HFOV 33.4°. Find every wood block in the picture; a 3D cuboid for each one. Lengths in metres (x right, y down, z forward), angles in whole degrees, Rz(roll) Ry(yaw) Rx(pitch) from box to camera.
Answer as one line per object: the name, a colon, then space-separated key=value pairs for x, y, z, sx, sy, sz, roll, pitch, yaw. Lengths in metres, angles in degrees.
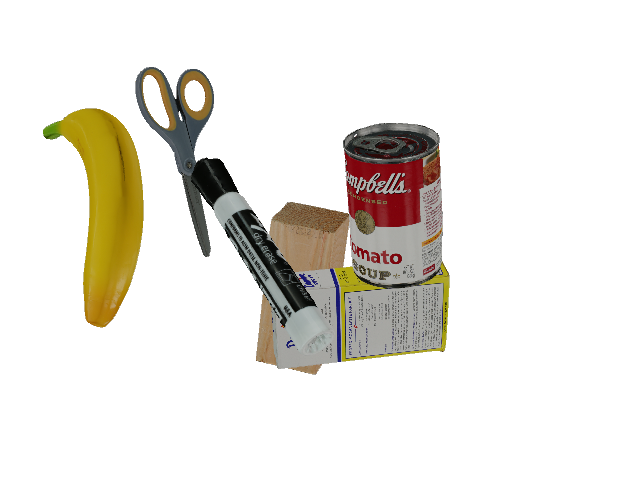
wood block: x=-0.025 y=0.063 z=1.453 sx=0.090 sy=0.206 sz=0.090 roll=12 pitch=21 yaw=11

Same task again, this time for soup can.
soup can: x=0.053 y=-0.025 z=0.768 sx=0.068 sy=0.102 sz=0.068 roll=-4 pitch=27 yaw=2

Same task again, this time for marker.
marker: x=-0.031 y=0.004 z=0.517 sx=0.020 sy=0.121 sz=0.020 roll=-25 pitch=-31 yaw=-17

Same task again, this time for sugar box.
sugar box: x=0.039 y=0.073 z=1.075 sx=0.176 sy=0.093 sz=0.048 roll=-4 pitch=28 yaw=-5

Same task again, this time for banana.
banana: x=-0.151 y=-0.032 z=0.742 sx=0.037 sy=0.198 sz=0.070 roll=17 pitch=-53 yaw=-37

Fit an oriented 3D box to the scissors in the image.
scissors: x=-0.128 y=-0.093 z=1.120 sx=0.096 sy=0.202 sz=0.016 roll=-33 pitch=14 yaw=-33
